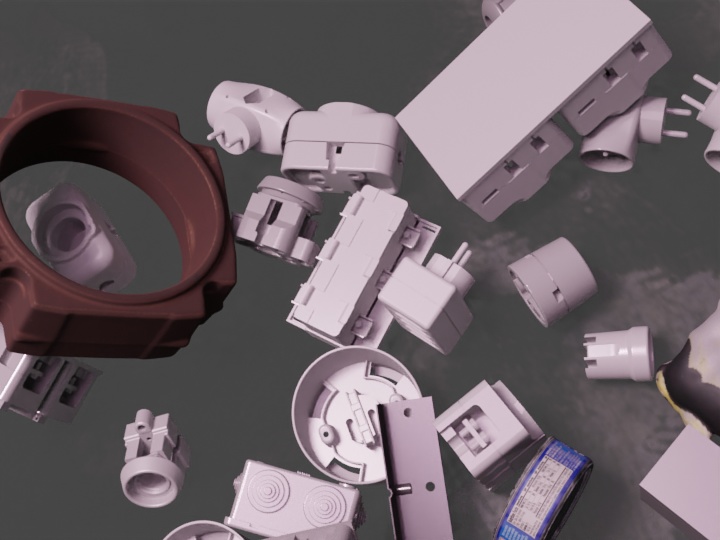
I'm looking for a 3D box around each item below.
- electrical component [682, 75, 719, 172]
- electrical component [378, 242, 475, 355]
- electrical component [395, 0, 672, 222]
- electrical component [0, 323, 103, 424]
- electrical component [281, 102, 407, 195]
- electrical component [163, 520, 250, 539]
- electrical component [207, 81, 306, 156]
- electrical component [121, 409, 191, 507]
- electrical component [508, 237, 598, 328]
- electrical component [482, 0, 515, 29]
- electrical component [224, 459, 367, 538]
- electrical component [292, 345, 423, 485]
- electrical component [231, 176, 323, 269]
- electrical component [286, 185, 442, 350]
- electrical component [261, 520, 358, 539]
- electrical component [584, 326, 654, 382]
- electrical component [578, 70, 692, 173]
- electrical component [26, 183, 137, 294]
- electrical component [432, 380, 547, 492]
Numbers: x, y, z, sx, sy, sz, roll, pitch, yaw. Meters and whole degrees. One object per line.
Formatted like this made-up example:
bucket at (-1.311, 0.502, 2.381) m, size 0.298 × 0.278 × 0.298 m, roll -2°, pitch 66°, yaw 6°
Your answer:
electrical component at (0.283, -0.119, 0.815) m, size 0.079 × 0.044 × 0.077 m, roll 31°, pitch 82°, yaw 4°
electrical component at (0.062, 0.013, 0.815) m, size 0.047 × 0.083 × 0.075 m, roll 32°, pitch 83°, yaw 22°
electrical component at (0.133, -0.139, 0.831) m, size 0.186 × 0.060 × 0.105 m, roll -43°, pitch 51°, yaw 13°
electrical component at (-0.324, 0.061, 0.893) m, size 0.186 × 0.105 × 0.060 m, roll 24°, pitch 80°, yaw 21°
electrical component at (-0.012, -0.100, 0.890) m, size 0.095 × 0.053 × 0.059 m, roll 4°, pitch 73°, yaw 17°
electrical component at (-0.109, 0.238, 0.796) m, size 0.099 × 0.064 × 0.099 m, roll -5°, pitch 71°, yaw 14°
electrical component at (-0.097, -0.123, 0.914) m, size 0.077 × 0.043 × 0.079 m, roll 23°, pitch 38°, yaw 21°
electrical component at (-0.160, 0.151, 0.838) m, size 0.048 × 0.066 × 0.055 m, roll -16°, pitch 35°, yaw 10°
electrical component at (0.146, 0.008, 0.811) m, size 0.047 × 0.055 × 0.055 m, roll -32°, pitch 67°, yaw -1°
electrical component at (0.136, -0.216, 0.895) m, size 0.062 × 0.048 × 0.048 m, roll -29°, pitch 67°, yaw -3°
electrical component at (-0.045, 0.172, 0.777) m, size 0.100 × 0.099 × 0.048 m, roll 15°, pitch 77°, yaw 4°
electrical component at (0.003, 0.112, 0.808) m, size 0.099 × 0.064 × 0.099 m, roll -5°, pitch 71°, yaw 14°
electrical component at (-0.064, -0.041, 0.883) m, size 0.078 × 0.058 × 0.057 m, roll 18°, pitch 80°, yaw 20°
electrical component at (0.000, 0.000, 0.848) m, size 0.079 × 0.063 × 0.121 m, roll 25°, pitch 80°, yaw 21°
electrical component at (-0.033, 0.274, 0.716) m, size 0.105 × 0.060 × 0.186 m, roll -15°, pitch 101°, yaw 10°
electrical component at (0.190, 0.062, 0.788) m, size 0.046 × 0.040 × 0.040 m, roll -5°, pitch 71°, yaw 20°
electrical component at (0.217, -0.118, 0.839) m, size 0.079 × 0.043 × 0.077 m, roll 9°, pitch 74°, yaw 18°
electrical component at (-0.242, -0.025, 0.925) m, size 0.054 × 0.059 × 0.095 m, roll -36°, pitch 66°, yaw 1°
electrical component at (0.095, 0.117, 0.767) m, size 0.056 × 0.089 × 0.050 m, roll -39°, pitch 66°, yaw 0°
